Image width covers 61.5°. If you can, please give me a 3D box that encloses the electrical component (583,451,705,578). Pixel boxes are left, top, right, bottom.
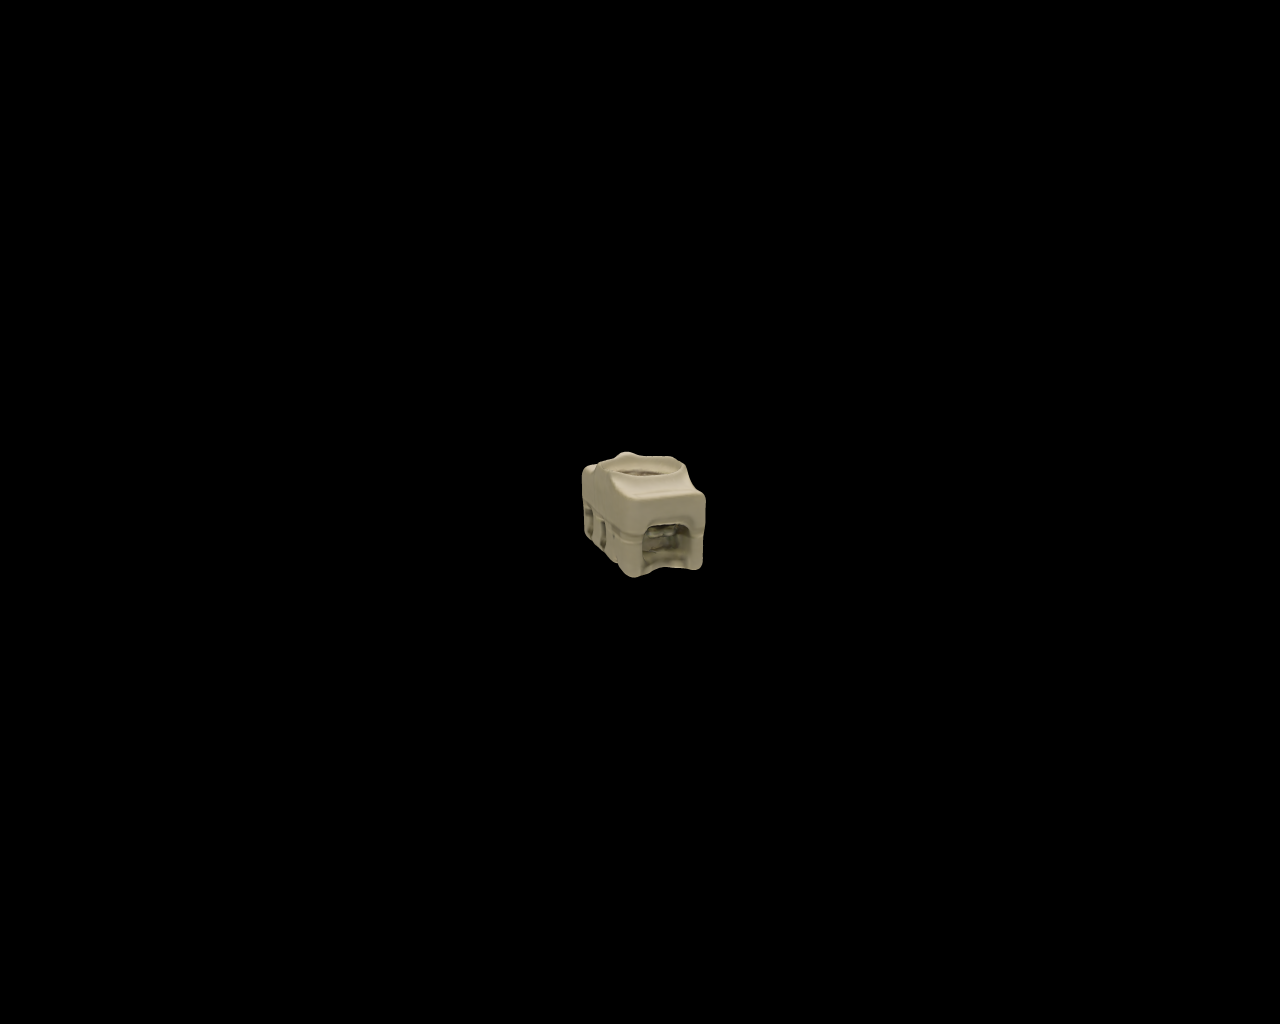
[{"bbox_3d":[0.001,-0.003,0.650,0.050,0.055,0.089,-6,17,-19],"label":"electrical component"}]
